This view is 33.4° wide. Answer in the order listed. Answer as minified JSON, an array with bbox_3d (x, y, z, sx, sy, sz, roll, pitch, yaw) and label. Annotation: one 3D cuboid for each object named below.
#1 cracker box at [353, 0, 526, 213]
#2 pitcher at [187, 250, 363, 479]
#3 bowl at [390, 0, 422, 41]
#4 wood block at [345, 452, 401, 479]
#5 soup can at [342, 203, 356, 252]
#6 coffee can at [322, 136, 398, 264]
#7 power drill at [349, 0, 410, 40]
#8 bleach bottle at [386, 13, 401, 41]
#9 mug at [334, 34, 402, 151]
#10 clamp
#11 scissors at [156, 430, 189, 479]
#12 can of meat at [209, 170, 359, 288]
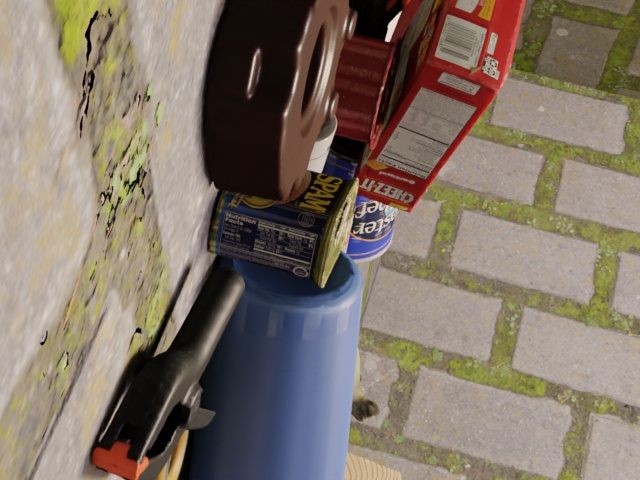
[{"bbox_3d":[0.105,-0.145,0.941,0.214,0.072,0.164,120,-11,-60],"label":"cracker box"},{"bbox_3d":[-0.038,0.116,0.844,0.144,0.149,0.243,-40,144,-52],"label":"pitcher"},{"bbox_3d":[0.075,-0.220,1.179,0.162,0.055,0.162,-177,-90,-82],"label":"bowl"},{"bbox_3d":[-0.020,0.255,1.037,0.206,0.090,0.090,-25,-135,61],"label":"wood block"},{"bbox_3d":[-0.007,0.001,1.037,0.068,0.068,0.102,-67,170,-51],"label":"soup can"},{"bbox_3d":[0.035,-0.059,1.099,0.140,0.103,0.102,99,9,-45],"label":"coffee can"},{"bbox_3d":[0.068,-0.239,0.956,0.187,0.057,0.184,-52,176,-14],"label":"power drill"},{"bbox_3d":[0.073,-0.290,1.095,0.102,0.068,0.251,58,50,-81],"label":"bleach bottle"},{"bbox_3d":[0.017,-0.130,0.869,0.117,0.081,0.093,-61,164,-66],"label":"mug"},{"bbox_3d":[-0.092,0.103,0.661,0.171,0.039,0.120,-54,155,-56],"label":"clamp"},{"bbox_3d":[-0.119,0.206,0.772,0.096,0.016,0.202,-68,171,-48],"label":"scissors"},{"bbox_3d":[-0.024,-0.016,0.761,0.102,0.084,0.057,-62,165,-64],"label":"can of meat"}]
